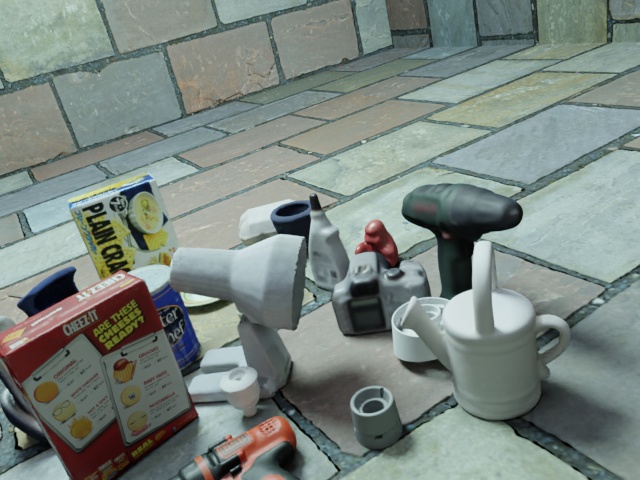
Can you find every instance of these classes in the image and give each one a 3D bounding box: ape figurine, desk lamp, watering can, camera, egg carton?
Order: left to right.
[{"bbox_3d":[-0.098,0.099,0.750,0.203,0.214,0.118,-8,25,12],"label":"desk lamp"},{"bbox_3d":[-0.096,-0.032,1.200,0.150,0.069,0.107,-15,25,-3],"label":"egg carton"},{"bbox_3d":[0.098,0.008,0.986,0.076,0.092,0.077,-27,28,-26],"label":"ape figurine"},{"bbox_3d":[0.091,0.061,0.867,0.143,0.101,0.137,-10,25,9],"label":"camera"},{"bbox_3d":[0.179,0.095,0.636,0.172,0.194,0.101,-12,25,4],"label":"watering can"}]

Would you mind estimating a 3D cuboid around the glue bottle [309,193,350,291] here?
[{"bbox_3d":[0.009,0.003,0.945,0.077,0.173,0.037,12,35,43],"label":"glue bottle"}]

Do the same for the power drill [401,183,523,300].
[{"bbox_3d":[0.196,0.016,0.777,0.076,0.209,0.228,-23,26,-18],"label":"power drill"}]

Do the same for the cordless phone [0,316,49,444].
[{"bbox_3d":[-0.375,0.167,0.786,0.094,0.185,0.148,-4,27,22],"label":"cordless phone"}]

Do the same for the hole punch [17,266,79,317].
[{"bbox_3d":[-0.525,0.105,1.109,0.100,0.091,0.109,3,30,33],"label":"hole punch"}]

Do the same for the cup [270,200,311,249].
[{"bbox_3d":[-0.031,-0.019,1.107,0.117,0.095,0.092,4,30,34],"label":"cup"}]
